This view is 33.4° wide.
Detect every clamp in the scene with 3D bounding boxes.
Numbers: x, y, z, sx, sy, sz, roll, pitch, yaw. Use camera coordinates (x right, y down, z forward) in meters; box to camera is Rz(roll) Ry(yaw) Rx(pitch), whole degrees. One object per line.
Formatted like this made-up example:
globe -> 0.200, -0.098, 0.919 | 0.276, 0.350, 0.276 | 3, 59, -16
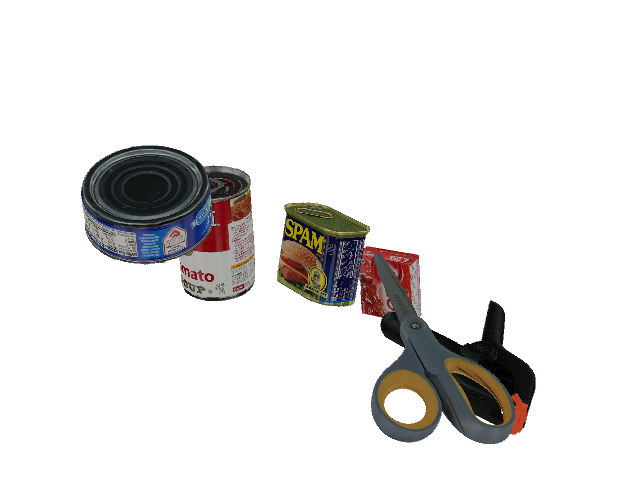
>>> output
clamp -> 0.141, 0.102, 0.928 | 0.120, 0.039, 0.172 | -15, 36, -22

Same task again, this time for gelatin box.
gelatin box -> 0.086, 0.055, 1.332 | 0.073, 0.089, 0.030 | 11, 32, 28

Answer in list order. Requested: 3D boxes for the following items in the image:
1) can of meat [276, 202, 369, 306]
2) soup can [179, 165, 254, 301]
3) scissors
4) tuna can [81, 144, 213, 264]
can of meat -> 0.000, 0.014, 1.126 | 0.057, 0.084, 0.102 | -4, 21, -37
soup can -> -0.093, -0.006, 0.943 | 0.068, 0.102, 0.068 | -1, 29, 0
scissors -> 0.050, 0.070, 0.708 | 0.096, 0.016, 0.202 | -13, 36, -25
tuna can -> -0.114, -0.026, 0.707 | 0.086, 0.034, 0.086 | 1, 42, -1
